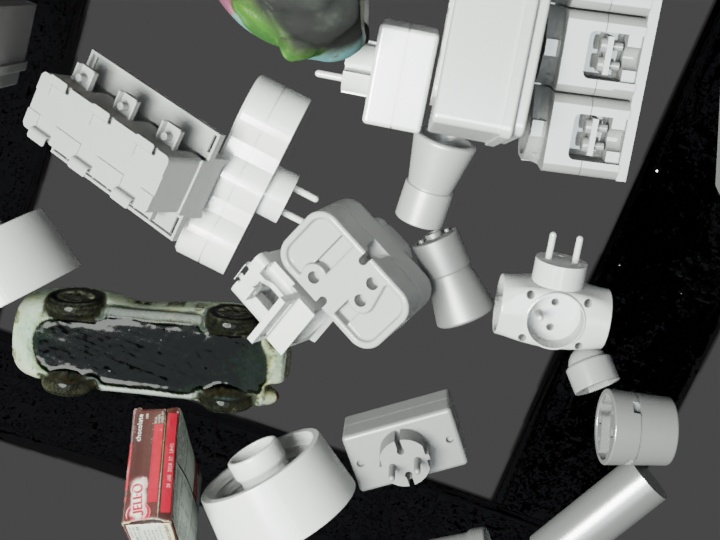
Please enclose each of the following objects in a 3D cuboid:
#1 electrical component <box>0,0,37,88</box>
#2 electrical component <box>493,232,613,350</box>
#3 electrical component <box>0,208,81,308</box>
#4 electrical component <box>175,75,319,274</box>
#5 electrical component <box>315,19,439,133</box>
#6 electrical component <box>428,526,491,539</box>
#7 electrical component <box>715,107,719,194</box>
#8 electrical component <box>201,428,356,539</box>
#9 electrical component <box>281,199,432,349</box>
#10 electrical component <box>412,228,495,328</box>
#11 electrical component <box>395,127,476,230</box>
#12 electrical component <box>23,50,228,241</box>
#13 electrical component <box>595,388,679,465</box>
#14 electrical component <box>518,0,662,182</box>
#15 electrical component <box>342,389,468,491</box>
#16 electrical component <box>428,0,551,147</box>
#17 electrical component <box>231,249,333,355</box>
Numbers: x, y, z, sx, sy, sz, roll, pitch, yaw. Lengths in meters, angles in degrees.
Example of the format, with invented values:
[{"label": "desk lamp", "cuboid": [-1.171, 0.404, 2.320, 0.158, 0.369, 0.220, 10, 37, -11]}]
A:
[{"label": "electrical component", "cuboid": [-0.265, -0.153, 0.692, 0.078, 0.113, 0.057, 17, 105, -2]}, {"label": "electrical component", "cuboid": [0.139, 0.012, 0.758, 0.077, 0.044, 0.079, 8, 108, 0]}, {"label": "electrical component", "cuboid": [-0.256, -0.005, 0.743, 0.108, 0.108, 0.060, -25, 98, 10]}, {"label": "electrical component", "cuboid": [-0.066, -0.057, 0.743, 0.074, 0.052, 0.138, 27, 107, -6]}, {"label": "electrical component", "cuboid": [0.009, -0.133, 0.718, 0.077, 0.047, 0.065, 11, 108, 1]}, {"label": "electrical component", "cuboid": [0.078, 0.221, 0.830, 0.046, 0.040, 0.040, -13, 106, 13]}, {"label": "electrical component", "cuboid": [0.268, -0.080, 0.666, 0.062, 0.089, 0.150, -13, 139, 5]}, {"label": "electrical component", "cuboid": [-0.064, 0.156, 0.784, 0.108, 0.108, 0.060, -27, 98, 11]}, {"label": "electrical component", "cuboid": [0.000, 0.000, 0.740, 0.095, 0.059, 0.054, 48, 117, 5]}, {"label": "electrical component", "cuboid": [0.064, 0.003, 0.762, 0.044, 0.044, 0.065, -21, 100, 9]}, {"label": "electrical component", "cuboid": [0.049, -0.061, 0.743, 0.044, 0.044, 0.065, 17, 112, -2]}, {"label": "electrical component", "cuboid": [-0.157, -0.084, 0.707, 0.121, 0.063, 0.078, 34, 108, 22]}, {"label": "electrical component", "cuboid": [0.201, 0.116, 0.783, 0.047, 0.055, 0.055, 5, 108, -2]}, {"label": "electrical component", "cuboid": [0.145, -0.141, 0.686, 0.062, 0.089, 0.150, 7, 108, 0]}, {"label": "electrical component", "cuboid": [0.033, 0.132, 0.785, 0.083, 0.075, 0.047, -17, 106, 8]}, {"label": "electrical component", "cuboid": [0.079, -0.136, 0.671, 0.056, 0.108, 0.108, 11, 94, 1]}, {"label": "electrical component", "cuboid": [-0.052, 0.019, 0.756, 0.063, 0.081, 0.042, 48, 117, 14]}]
